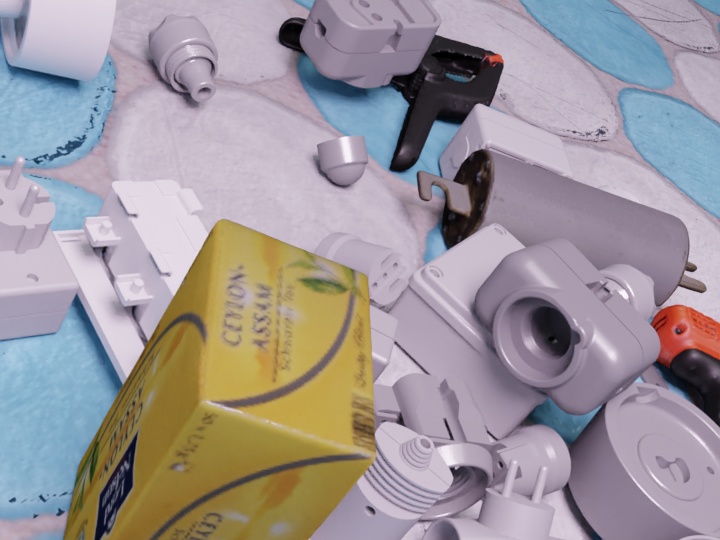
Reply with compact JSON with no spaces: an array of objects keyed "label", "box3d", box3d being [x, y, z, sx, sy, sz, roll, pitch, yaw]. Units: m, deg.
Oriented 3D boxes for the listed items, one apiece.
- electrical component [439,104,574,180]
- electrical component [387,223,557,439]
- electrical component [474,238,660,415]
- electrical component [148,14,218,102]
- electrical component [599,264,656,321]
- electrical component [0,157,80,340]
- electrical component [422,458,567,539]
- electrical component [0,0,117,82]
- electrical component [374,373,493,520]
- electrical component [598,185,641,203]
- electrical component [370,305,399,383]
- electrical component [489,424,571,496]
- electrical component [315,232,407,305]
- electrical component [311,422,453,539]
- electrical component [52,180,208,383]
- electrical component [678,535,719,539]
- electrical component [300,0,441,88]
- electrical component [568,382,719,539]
[{"label":"electrical component","box3d":[0.118,-0.080,0.838,0.096,0.061,0.061,18,39,-21]},{"label":"electrical component","box3d":[0.088,0.036,0.686,0.109,0.056,0.109,44,36,12]},{"label":"electrical component","box3d":[0.115,0.032,0.614,0.059,0.053,0.095,-18,60,-48]},{"label":"electrical component","box3d":[-0.118,-0.143,0.740,0.043,0.043,0.062,-1,50,-39]},{"label":"electrical component","box3d":[0.153,0.021,0.666,0.062,0.043,0.043,-16,59,-46]},{"label":"electrical component","box3d":[-0.174,-0.021,0.528,0.047,0.075,0.083,-7,52,-43]},{"label":"electrical component","box3d":[0.077,0.136,0.550,0.077,0.079,0.043,16,-2,-24]},{"label":"electrical component","box3d":[-0.195,-0.174,0.665,0.060,0.108,0.108,1,47,-29]},{"label":"electrical component","box3d":[0.037,0.096,0.577,0.078,0.058,0.057,14,39,-32]},{"label":"electrical component","box3d":[0.200,-0.047,0.881,0.043,0.043,0.081,48,38,17]},{"label":"electrical component","box3d":[-0.023,0.051,0.590,0.066,0.047,0.076,28,38,-8]},{"label":"electrical component","box3d":[0.091,0.112,0.616,0.046,0.040,0.040,-9,53,-36]},{"label":"electrical component","box3d":[0.000,0.000,0.656,0.046,0.040,0.040,14,18,42]},{"label":"electrical component","box3d":[0.012,0.107,0.522,0.043,0.081,0.043,21,38,-18]},{"label":"electrical component","box3d":[-0.098,0.014,0.558,0.079,0.063,0.121,-6,52,-42]},{"label":"electrical component","box3d":[0.180,0.199,0.565,0.099,0.064,0.099,21,38,-18]},{"label":"electrical component","box3d":[0.006,-0.179,0.817,0.095,0.059,0.053,-11,57,-36]},{"label":"electrical component","box3d":[0.175,0.128,0.645,0.108,0.060,0.108,21,38,-18]}]
